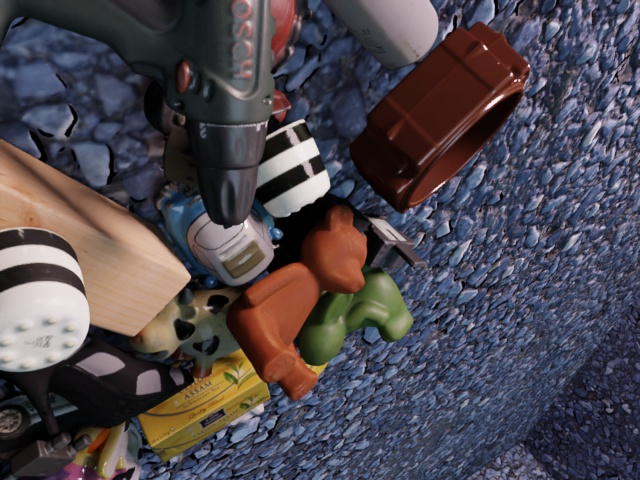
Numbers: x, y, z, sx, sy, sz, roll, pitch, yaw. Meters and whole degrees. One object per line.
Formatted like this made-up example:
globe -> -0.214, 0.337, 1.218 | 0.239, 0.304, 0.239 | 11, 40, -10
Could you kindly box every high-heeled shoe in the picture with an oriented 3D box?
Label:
high-heeled shoe -> -0.246, 0.129, 0.603 | 0.086, 0.145, 0.248 | -33, 164, 16

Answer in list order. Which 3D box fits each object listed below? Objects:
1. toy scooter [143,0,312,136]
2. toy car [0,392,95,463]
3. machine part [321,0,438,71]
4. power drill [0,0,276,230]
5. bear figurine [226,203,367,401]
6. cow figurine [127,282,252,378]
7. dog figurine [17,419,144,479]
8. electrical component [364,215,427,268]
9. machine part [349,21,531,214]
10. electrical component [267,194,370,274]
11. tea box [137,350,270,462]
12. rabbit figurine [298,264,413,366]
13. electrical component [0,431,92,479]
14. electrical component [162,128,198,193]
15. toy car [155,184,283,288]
toy scooter -> -0.063, -0.161, 0.471 | 0.135, 0.075, 0.183 | 6, 127, -45
toy car -> -0.309, 0.206, 0.648 | 0.202, 0.056, 0.073 | -12, 142, -32
machine part -> 0.042, -0.231, 0.491 | 0.079, 0.079, 0.243 | -49, 144, 11
power drill -> -0.131, -0.122, 0.362 | 0.207, 0.086, 0.231 | 10, 113, -10
bear figurine -> -0.005, 0.065, 0.612 | 0.196, 0.132, 0.120 | -38, 147, -8
cow figurine -> -0.140, 0.095, 0.652 | 0.195, 0.086, 0.127 | -9, 117, -48
dog figurine -> -0.358, 0.317, 0.688 | 0.219, 0.191, 0.108 | 0, 141, 3
electrical component -> 0.096, 0.013, 0.761 | 0.075, 0.119, 0.047 | 0, 128, -46
machine part -> 0.137, -0.129, 0.622 | 0.201, 0.087, 0.201 | -43, 166, 3
electrical component -> -0.001, -0.002, 0.709 | 0.134, 0.058, 0.115 | 10, 123, -47
tea box -> -0.167, 0.215, 0.751 | 0.170, 0.098, 0.068 | -30, 144, -18
rabbit figurine -> 0.038, 0.113, 0.800 | 0.170, 0.121, 0.158 | -38, 133, -22
electrical component -> -0.320, 0.255, 0.626 | 0.094, 0.021, 0.063 | -35, 149, 1
electrical component -> -0.098, -0.073, 0.480 | 0.078, 0.045, 0.102 | 12, 154, -4
toy car -> -0.098, -0.007, 0.577 | 0.109, 0.103, 0.161 | -36, 146, -8
